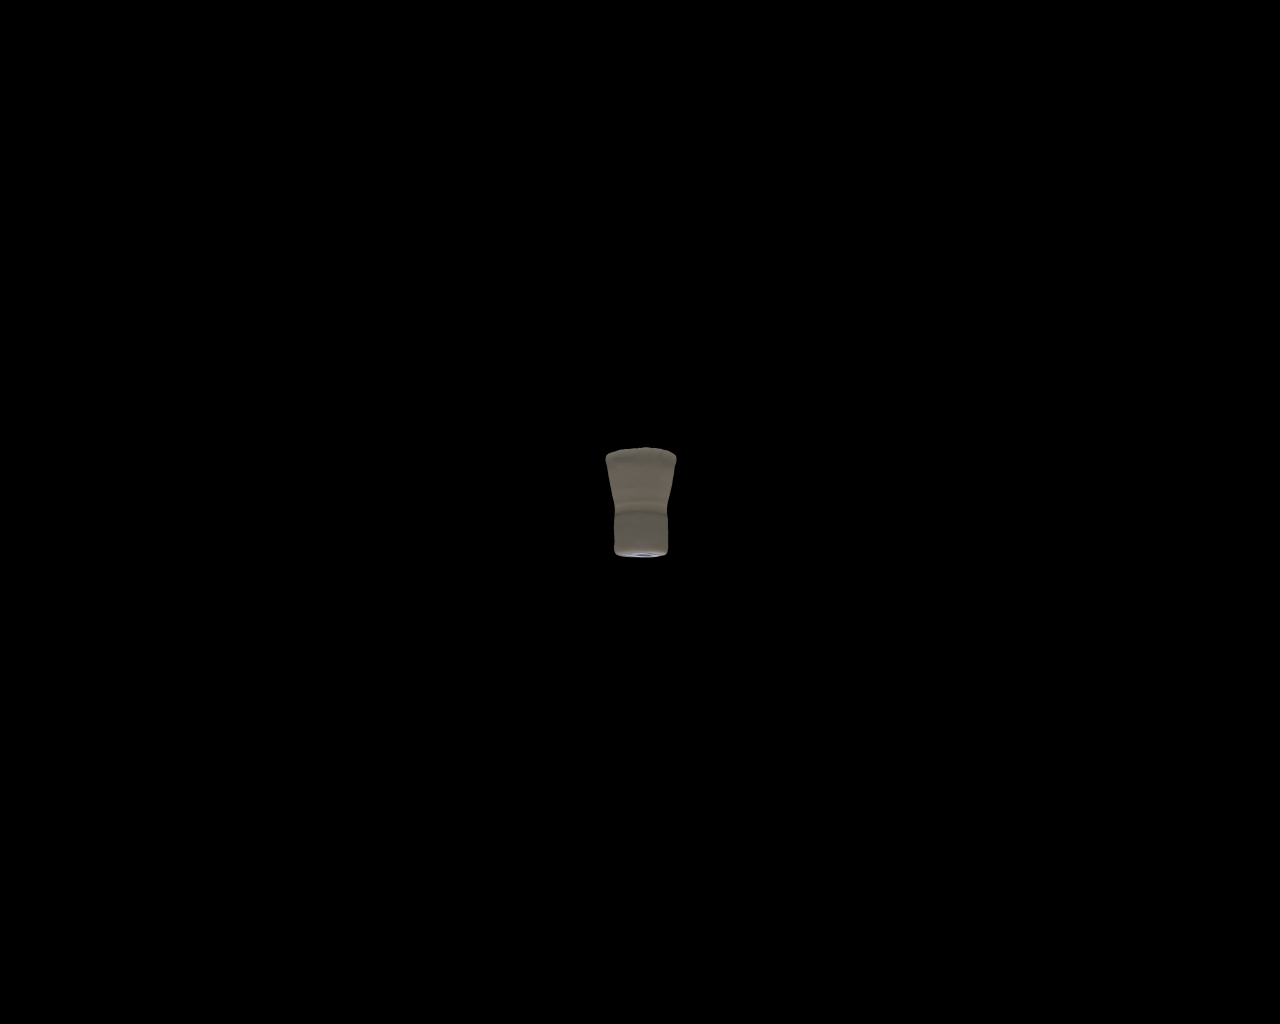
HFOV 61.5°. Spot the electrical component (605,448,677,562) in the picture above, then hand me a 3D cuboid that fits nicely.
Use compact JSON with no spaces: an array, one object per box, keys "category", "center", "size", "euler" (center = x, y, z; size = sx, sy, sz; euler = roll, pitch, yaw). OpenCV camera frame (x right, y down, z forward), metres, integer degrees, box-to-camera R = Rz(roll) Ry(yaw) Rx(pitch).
[{"category":"electrical component","center":[0.001,-0.003,0.650],"size":[0.044,0.065,0.044],"euler":[0,-9,0]}]
